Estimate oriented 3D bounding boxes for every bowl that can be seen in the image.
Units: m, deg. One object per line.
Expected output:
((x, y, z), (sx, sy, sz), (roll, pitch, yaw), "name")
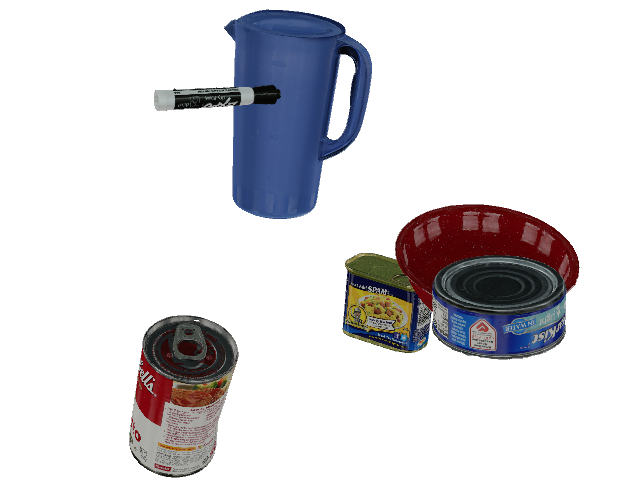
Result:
((0.145, 0.032, 0.952), (0.162, 0.055, 0.162), (1, 35, -1), "bowl")

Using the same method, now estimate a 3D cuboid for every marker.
((-0.095, -0.134, 0.996), (0.121, 0.020, 0.020), (-7, 2, -23), "marker")

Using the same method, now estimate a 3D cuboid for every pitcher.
((-0.037, -0.152, 1.308), (0.144, 0.243, 0.149), (-7, 27, -26), "pitcher")

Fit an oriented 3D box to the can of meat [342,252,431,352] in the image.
((0.075, 0.070, 1.180), (0.102, 0.084, 0.057), (16, 24, 28), "can of meat")

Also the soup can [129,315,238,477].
((-0.101, 0.114, 0.779), (0.068, 0.102, 0.068), (10, 36, -7), "soup can")

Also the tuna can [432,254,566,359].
((0.114, 0.041, 0.685), (0.086, 0.034, 0.086), (-3, 23, 1), "tuna can")
